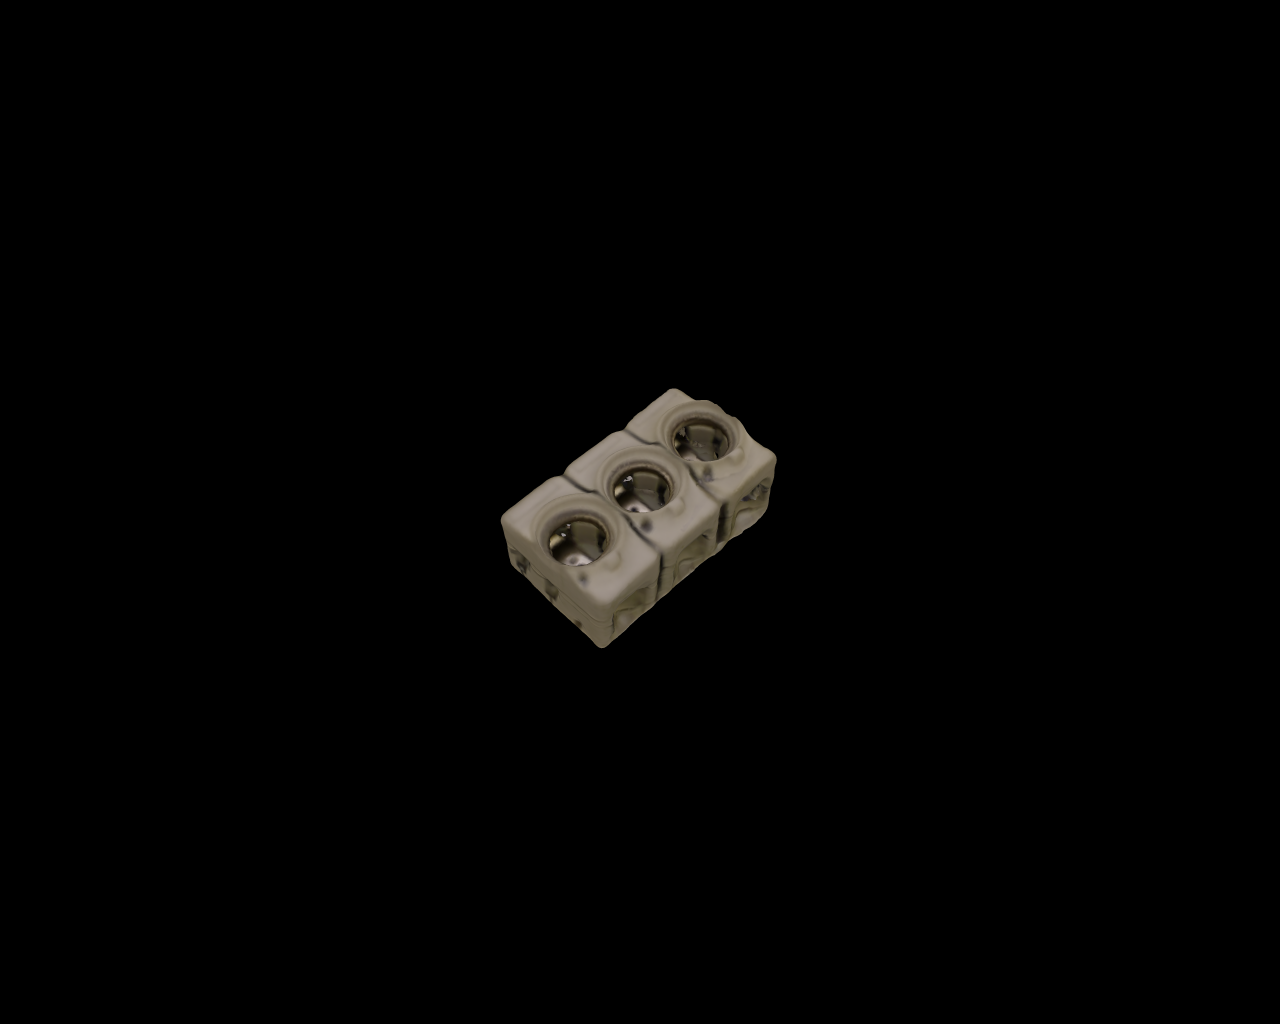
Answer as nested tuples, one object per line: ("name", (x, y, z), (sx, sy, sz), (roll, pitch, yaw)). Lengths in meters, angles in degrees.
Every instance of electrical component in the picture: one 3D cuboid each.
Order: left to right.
("electrical component", (0.001, -0.003, 0.650), (0.089, 0.061, 0.150), (39, 63, 25))
